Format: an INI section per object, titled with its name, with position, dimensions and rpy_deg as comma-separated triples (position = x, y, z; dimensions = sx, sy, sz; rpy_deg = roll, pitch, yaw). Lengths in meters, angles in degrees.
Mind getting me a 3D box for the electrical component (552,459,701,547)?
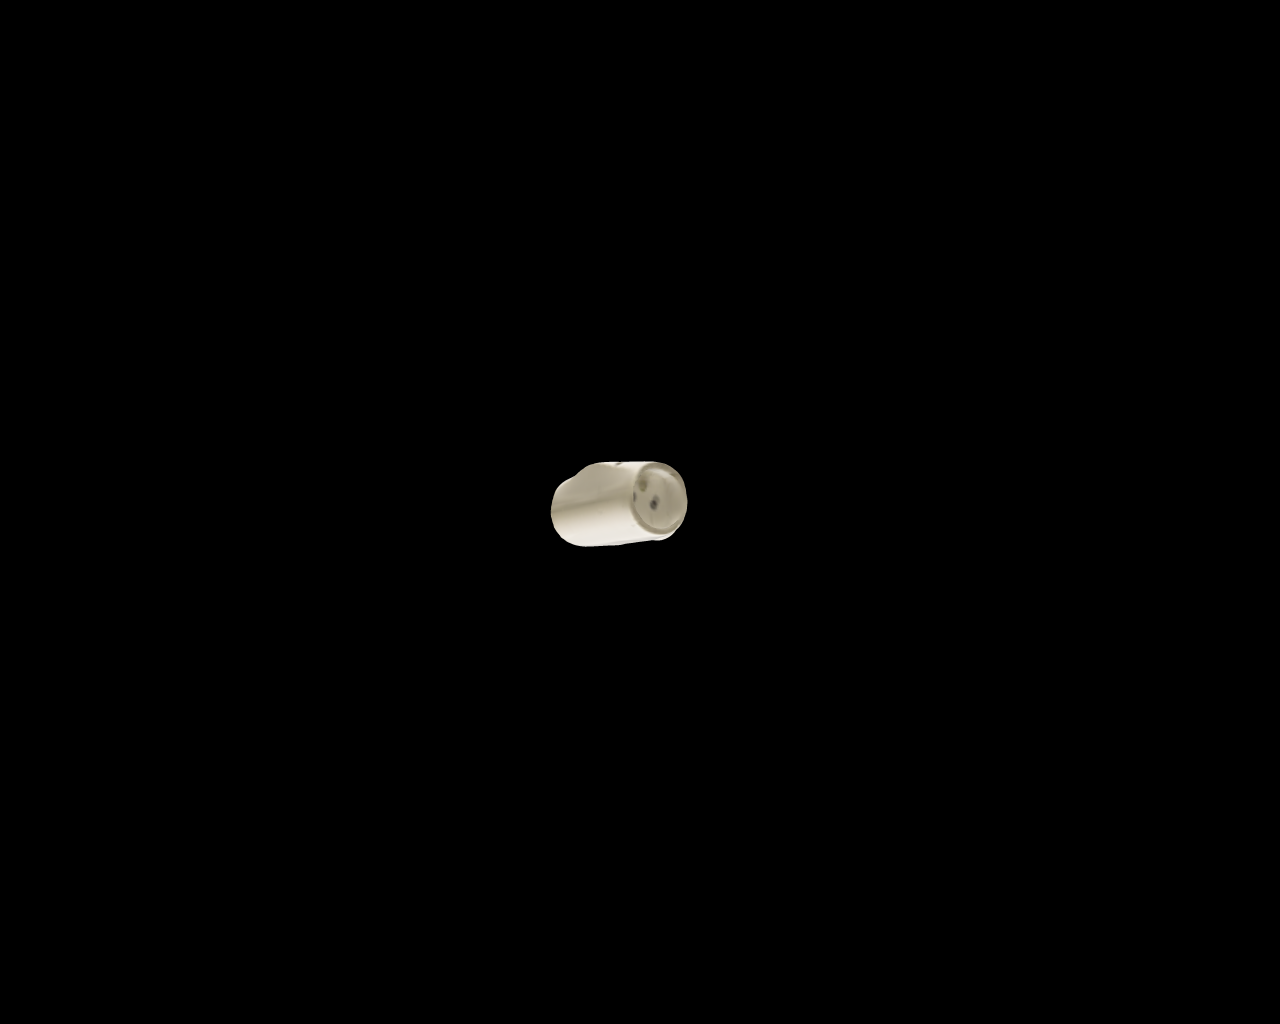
[electrical component]
position = 0.001, -0.003, 0.650
dimensions = 0.079, 0.043, 0.077
rpy_deg = 7, -11, -39
